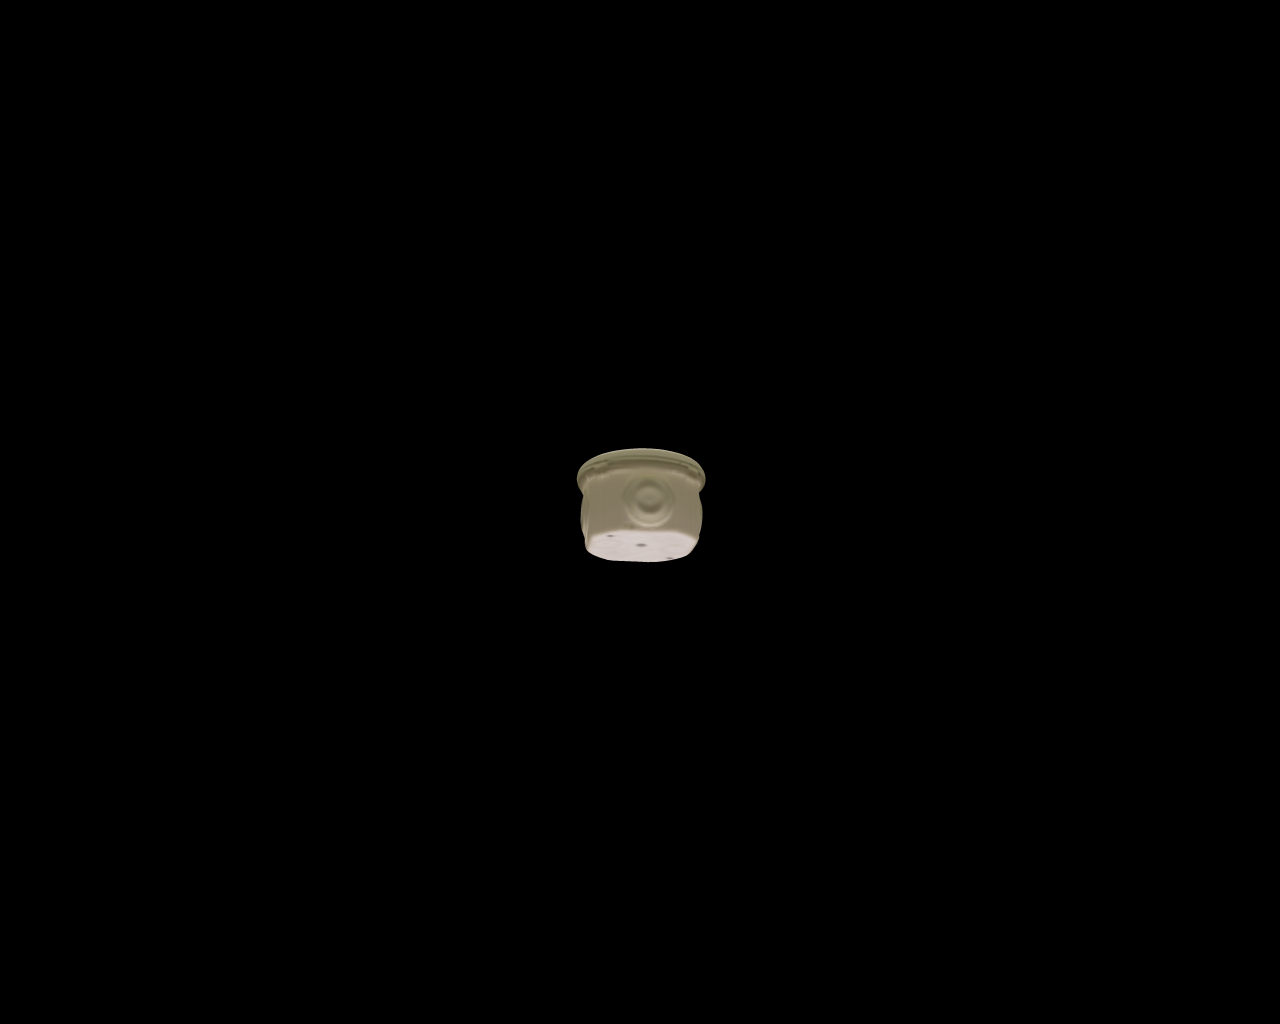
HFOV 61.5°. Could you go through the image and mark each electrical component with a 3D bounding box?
[{"bbox_3d":[0.001,-0.003,0.650,0.080,0.051,0.080,0,-19,0],"label":"electrical component"}]
